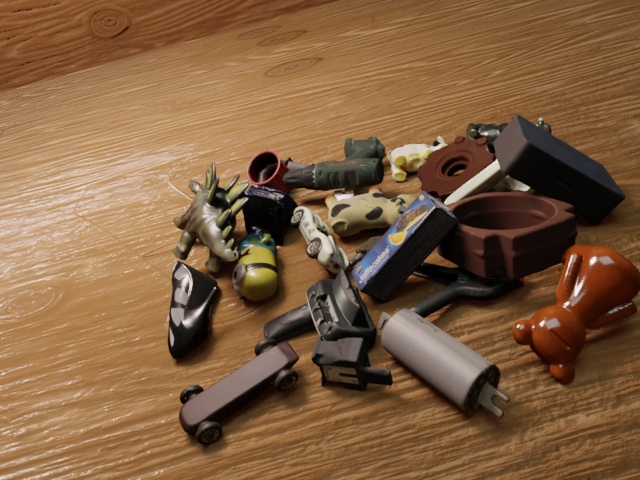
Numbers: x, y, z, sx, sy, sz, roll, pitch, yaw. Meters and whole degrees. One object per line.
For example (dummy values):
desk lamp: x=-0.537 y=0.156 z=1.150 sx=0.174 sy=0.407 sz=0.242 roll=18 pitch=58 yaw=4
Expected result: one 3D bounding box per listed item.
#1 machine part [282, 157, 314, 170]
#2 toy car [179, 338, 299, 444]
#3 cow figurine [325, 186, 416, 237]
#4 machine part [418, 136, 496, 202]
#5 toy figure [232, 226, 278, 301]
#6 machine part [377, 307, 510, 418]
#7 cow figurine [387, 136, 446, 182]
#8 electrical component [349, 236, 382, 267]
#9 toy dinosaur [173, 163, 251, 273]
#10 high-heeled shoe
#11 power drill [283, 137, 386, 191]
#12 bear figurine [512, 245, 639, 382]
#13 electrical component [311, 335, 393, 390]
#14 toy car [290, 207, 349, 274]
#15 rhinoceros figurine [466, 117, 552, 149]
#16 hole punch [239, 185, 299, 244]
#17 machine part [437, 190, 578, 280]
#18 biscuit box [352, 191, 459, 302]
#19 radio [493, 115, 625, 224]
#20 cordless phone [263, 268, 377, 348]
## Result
machine part: x=-0.067 y=-0.179 z=1.372 sx=0.139 sy=0.039 sz=0.084 roll=12 pitch=39 yaw=34
toy car: x=-0.123 y=0.231 z=0.834 sx=0.202 sy=0.053 sz=0.089 roll=-31 pitch=43 yaw=-14
cow figurine: x=0.113 y=-0.054 z=1.103 sx=0.195 sy=0.085 sz=0.127 roll=-10 pitch=30 yaw=3
machine part: x=0.292 y=-0.143 z=1.138 sx=0.179 sy=0.056 sz=0.179 roll=-23 pitch=40 yaw=21
toy figure: x=-0.122 y=0.043 z=1.061 sx=0.089 sy=0.082 sz=0.180 roll=-10 pitch=34 yaw=11
machine part: x=0.172 y=0.171 z=0.787 sx=0.079 sy=0.079 sz=0.243 roll=-32 pitch=39 yaw=-22
cow figurine: x=0.245 y=-0.197 z=1.263 sx=0.167 sy=0.068 sz=0.098 roll=-11 pitch=30 yaw=4
electrical component: x=0.113 y=0.025 z=1.035 sx=0.102 sy=0.045 sz=0.078 roll=-40 pitch=15 yaw=-34
toy dinosaur: x=-0.219 y=-0.041 z=1.095 sx=0.105 sy=0.198 sz=0.472 roll=15 pitch=22 yaw=-30
high-heeled shoe: x=-0.263 y=0.129 z=1.033 sx=0.145 sy=0.086 sz=0.249 roll=-59 pitch=28 yaw=-6
power drill: x=0.052 y=-0.177 z=1.256 sx=0.232 sy=0.085 sz=0.207 roll=1 pitch=22 yaw=28
bear figurine: x=0.376 y=0.104 z=0.796 sx=0.120 sy=0.132 sz=0.196 roll=41 pitch=91 yaw=11
electrical component: x=0.052 y=0.186 z=0.812 sx=0.119 sy=0.074 sz=0.048 roll=-3 pitch=38 yaw=22
toy car: x=-0.002 y=-0.003 z=1.074 sx=0.056 sy=0.073 sz=0.202 roll=-43 pitch=36 yaw=10
rhinoceros figurine: x=0.435 y=-0.239 z=1.250 sx=0.191 sy=0.073 sz=0.112 roll=3 pitch=29 yaw=26
hole punch: x=-0.104 y=-0.066 z=1.177 sx=0.142 sy=0.115 sz=0.092 roll=17 pitch=39 yaw=36
machine part: x=0.319 y=-0.013 z=0.936 sx=0.201 sy=0.087 sz=0.201 roll=-19 pitch=24 yaw=-19
biscuit box: x=0.142 y=0.015 z=0.926 sx=0.202 sy=0.062 sz=0.059 roll=-50 pitch=31 yaw=20
radio: x=0.437 y=-0.134 z=0.997 sx=0.229 sy=0.073 sz=0.131 roll=26 pitch=35 yaw=-13
cordless phone: x=-0.009 y=0.143 z=0.906 sx=0.184 sy=0.088 sz=0.147 roll=-27 pitch=37 yaw=3
